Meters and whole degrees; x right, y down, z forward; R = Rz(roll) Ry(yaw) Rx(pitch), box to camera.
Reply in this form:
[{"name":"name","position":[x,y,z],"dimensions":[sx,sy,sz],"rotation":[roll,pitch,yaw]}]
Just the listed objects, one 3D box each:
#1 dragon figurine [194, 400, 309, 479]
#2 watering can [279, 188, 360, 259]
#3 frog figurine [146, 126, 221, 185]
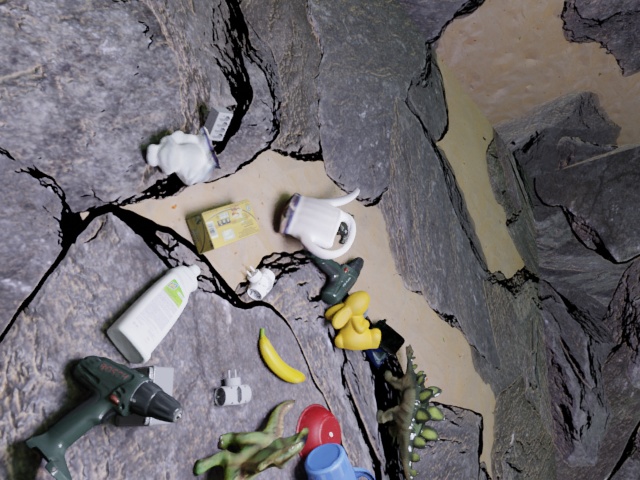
[{"name":"dragon figurine","position":[-0.114,0.462,1.127],"dimensions":[0.417,0.240,0.121],"rotation":[-37,101,-48]},{"name":"watering can","position":[0.005,-0.077,1.539],"dimensions":[0.224,0.101,0.356],"rotation":[20,41,-2]},{"name":"frog figurine","position":[-0.338,-0.198,1.258],"dimensions":[0.160,0.123,0.136],"rotation":[-18,100,-17]}]
